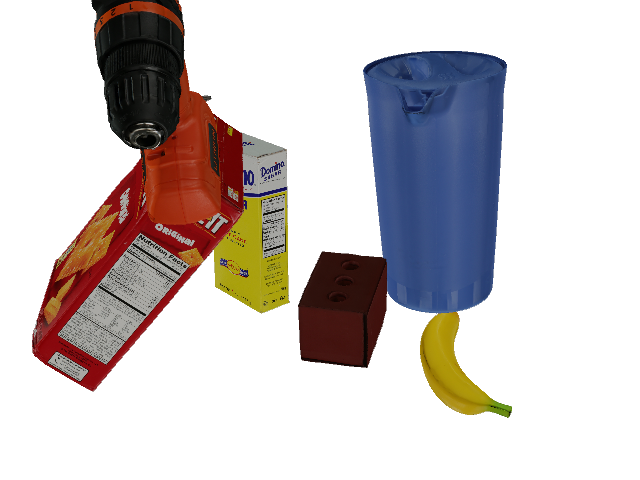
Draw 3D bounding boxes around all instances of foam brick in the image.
[{"bbox_3d":[0.018,0.051,0.801,0.053,0.051,0.078,5,32,12],"label":"foam brick"}]

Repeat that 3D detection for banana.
[{"bbox_3d":[0.141,0.132,1.152,0.069,0.037,0.198,10,27,-17],"label":"banana"}]

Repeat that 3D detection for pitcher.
[{"bbox_3d":[0.117,-0.062,1.047,0.149,0.243,0.145,-14,25,-23],"label":"pitcher"}]

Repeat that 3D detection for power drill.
[{"bbox_3d":[-0.103,-0.092,0.688,0.057,0.184,0.188,-6,-34,-2],"label":"power drill"}]

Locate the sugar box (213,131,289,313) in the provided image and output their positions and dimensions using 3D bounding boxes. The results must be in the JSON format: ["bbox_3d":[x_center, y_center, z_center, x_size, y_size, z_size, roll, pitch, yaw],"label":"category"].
[{"bbox_3d":[-0.077,-0.020,1.139,0.048,0.176,0.093,-20,28,-35],"label":"sugar box"}]

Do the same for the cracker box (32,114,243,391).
[{"bbox_3d":[-0.156,-0.002,0.917,0.072,0.214,0.164,34,20,-20],"label":"cracker box"}]
